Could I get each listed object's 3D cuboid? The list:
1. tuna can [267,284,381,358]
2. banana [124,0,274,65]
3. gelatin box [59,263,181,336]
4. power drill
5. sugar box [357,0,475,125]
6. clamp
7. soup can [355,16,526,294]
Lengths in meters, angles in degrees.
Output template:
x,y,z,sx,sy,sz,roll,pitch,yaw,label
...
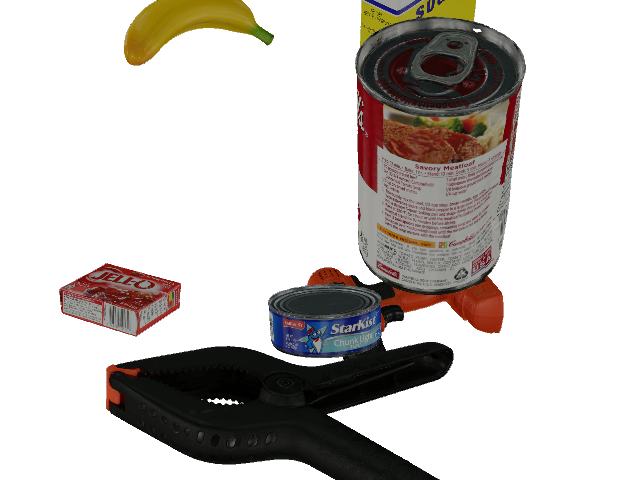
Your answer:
x,y,z,sx,sy,sz,roll,pitch,yaw,label
0.004,0.060,0.806,0.086,0.034,0.086,-2,13,0,tuna can
-0.124,-0.208,1.018,0.070,0.037,0.197,45,38,19,banana
-0.188,0.054,1.005,0.089,0.030,0.073,14,24,23,gelatin box
0.092,0.074,1.119,0.187,0.057,0.184,-6,28,-14,power drill
0.076,-0.171,0.815,0.093,0.176,0.048,-31,51,-32,sugar box
-0.015,0.092,0.611,0.210,0.036,0.164,9,24,7,clamp
0.049,-0.035,0.460,0.068,0.102,0.068,-1,43,1,soup can
